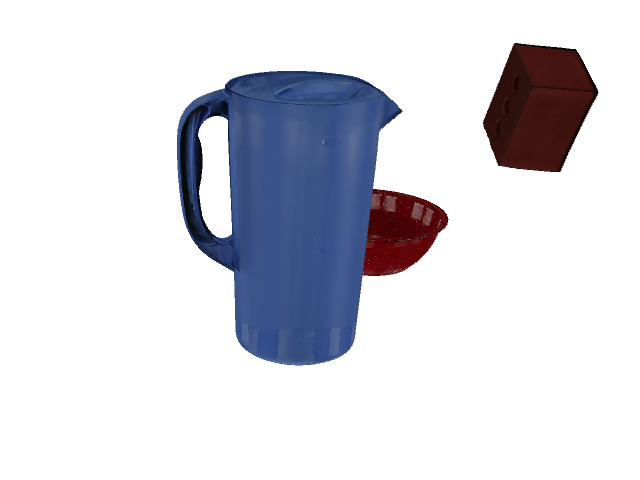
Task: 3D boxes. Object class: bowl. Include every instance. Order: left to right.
[{"bbox_3d":[0.051,-0.005,1.115,0.162,0.055,0.162,3,20,-1],"label":"bowl"}]

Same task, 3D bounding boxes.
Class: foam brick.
[{"bbox_3d":[0.158,-0.096,0.778,0.051,0.053,0.078,2,-45,-14],"label":"foam brick"}]

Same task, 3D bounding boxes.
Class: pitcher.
[{"bbox_3d":[-0.028,-0.020,0.920,0.149,0.243,0.144,15,23,30],"label":"pitcher"}]
